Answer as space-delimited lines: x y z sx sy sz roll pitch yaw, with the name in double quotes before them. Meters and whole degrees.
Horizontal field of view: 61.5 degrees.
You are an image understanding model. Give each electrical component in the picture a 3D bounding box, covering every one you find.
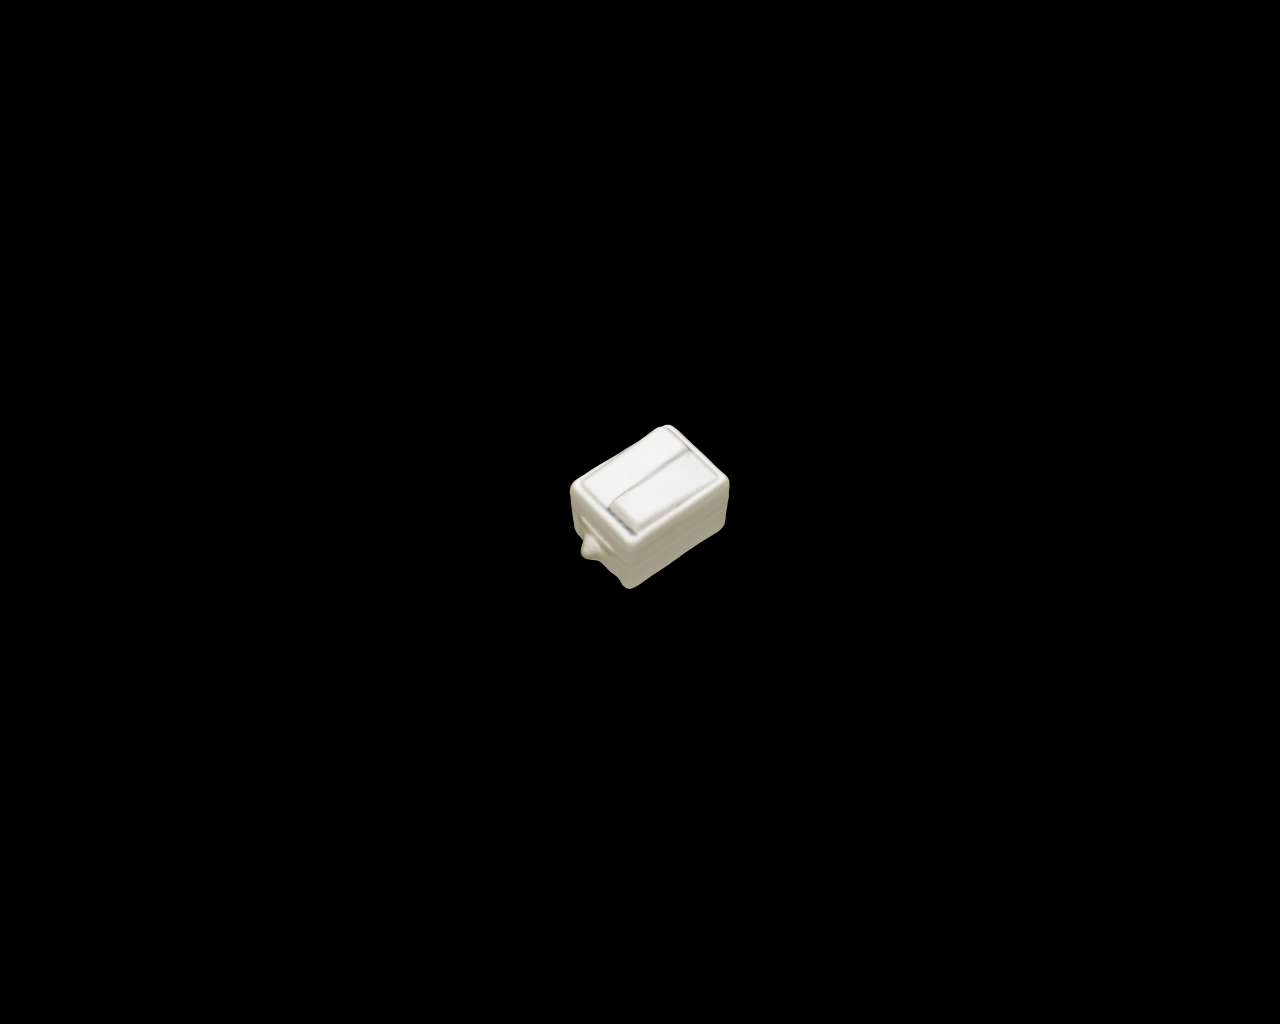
"electrical component" 0.001 -0.003 0.650 0.096 0.062 0.061 -33 -29 -21
